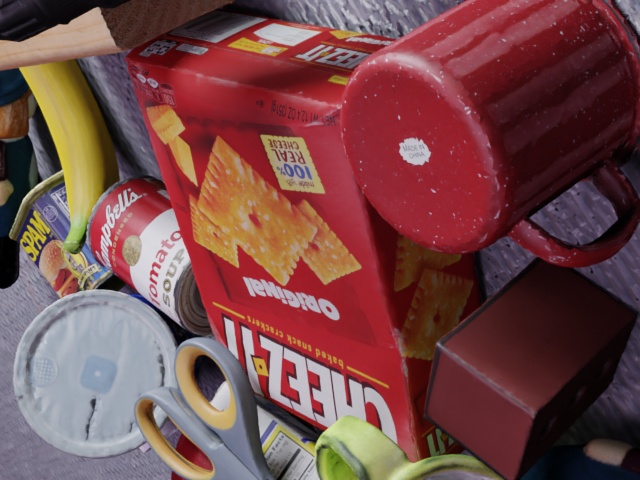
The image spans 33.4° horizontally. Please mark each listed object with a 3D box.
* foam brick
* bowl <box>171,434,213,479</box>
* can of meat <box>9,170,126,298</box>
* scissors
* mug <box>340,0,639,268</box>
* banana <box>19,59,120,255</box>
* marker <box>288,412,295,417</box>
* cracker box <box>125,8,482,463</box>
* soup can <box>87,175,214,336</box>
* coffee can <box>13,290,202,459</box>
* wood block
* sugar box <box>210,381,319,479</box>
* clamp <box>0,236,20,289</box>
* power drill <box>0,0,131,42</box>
[{"bbox_3d":[0.090,0.055,0.459,0.051,0.078,0.053,34,143,28],"label":"foam brick"},{"bbox_3d":[-0.042,0.183,0.698,0.162,0.055,0.162,35,176,3],"label":"bowl"},{"bbox_3d":[-0.178,0.002,0.794,0.084,0.057,0.102,52,148,3],"label":"can of meat"},{"bbox_3d":[-0.025,0.125,0.580,0.202,0.016,0.096,28,116,28],"label":"scissors"},{"bbox_3d":[0.069,-0.038,0.399,0.117,0.081,0.093,51,148,10],"label":"mug"},{"bbox_3d":[-0.173,-0.091,0.699,0.037,0.069,0.198,-21,92,14],"label":"banana"},{"bbox_3d":[-0.032,0.081,0.700,0.020,0.020,0.121,26,137,40],"label":"marker"},{"bbox_3d":[-0.004,0.001,0.541,0.164,0.072,0.214,21,134,44],"label":"cracker box"},{"bbox_3d":[-0.089,0.009,0.661,0.102,0.068,0.068,31,140,41],"label":"soup can"},{"bbox_3d":[-0.136,0.086,0.715,0.103,0.103,0.140,55,177,2],"label":"coffee can"},{"bbox_3d":[-0.138,-0.150,0.572,0.207,0.090,0.090,5,122,51],"label":"wood block"},{"bbox_3d":[0.013,0.154,0.630,0.176,0.048,0.093,29,173,27],"label":"sugar box"},{"bbox_3d":[-0.263,-0.026,0.892,0.120,0.039,0.171,-10,105,39],"label":"clamp"},{"bbox_3d":[-0.094,-0.191,0.422,0.057,0.184,0.187,-72,-42,-78],"label":"power drill"}]
